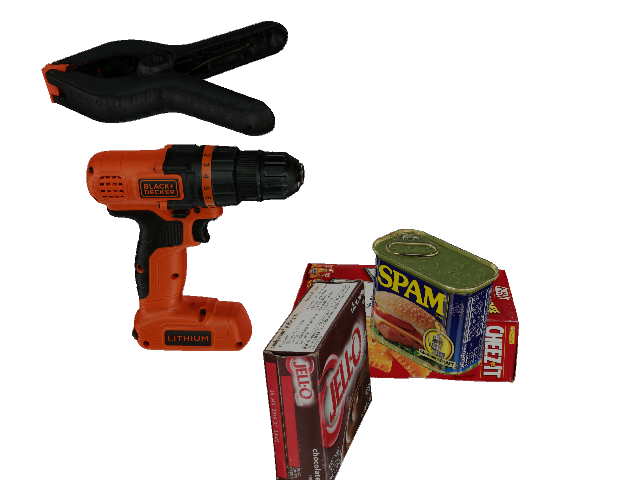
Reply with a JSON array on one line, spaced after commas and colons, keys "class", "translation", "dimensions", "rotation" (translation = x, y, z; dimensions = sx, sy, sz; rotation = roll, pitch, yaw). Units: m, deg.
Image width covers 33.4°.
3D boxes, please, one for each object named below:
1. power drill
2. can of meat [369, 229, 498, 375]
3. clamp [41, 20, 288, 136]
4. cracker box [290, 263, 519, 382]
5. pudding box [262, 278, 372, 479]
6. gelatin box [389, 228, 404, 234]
[{"class": "power drill", "translation": [-0.103, 0.005, 0.931], "dimensions": [0.184, 0.188, 0.057], "rotation": [1, 26, 7]}, {"class": "can of meat", "translation": [0.087, 0.050, 0.855], "dimensions": [0.102, 0.084, 0.057], "rotation": [27, 36, 37]}, {"class": "clamp", "translation": [-0.102, -0.118, 0.741], "dimensions": [0.171, 0.039, 0.120], "rotation": [7, 37, 10]}, {"class": "cracker box", "translation": [0.083, 0.081, 1.070], "dimensions": [0.214, 0.072, 0.164], "rotation": [2, 16, 5]}, {"class": "pudding box", "translation": [0.001, 0.085, 0.661], "dimensions": [0.039, 0.090, 0.113], "rotation": [2, 21, 14]}, {"class": "gelatin box", "translation": [0.119, 0.038, 1.316], "dimensions": [0.030, 0.089, 0.073], "rotation": [-25, 35, -37]}]
